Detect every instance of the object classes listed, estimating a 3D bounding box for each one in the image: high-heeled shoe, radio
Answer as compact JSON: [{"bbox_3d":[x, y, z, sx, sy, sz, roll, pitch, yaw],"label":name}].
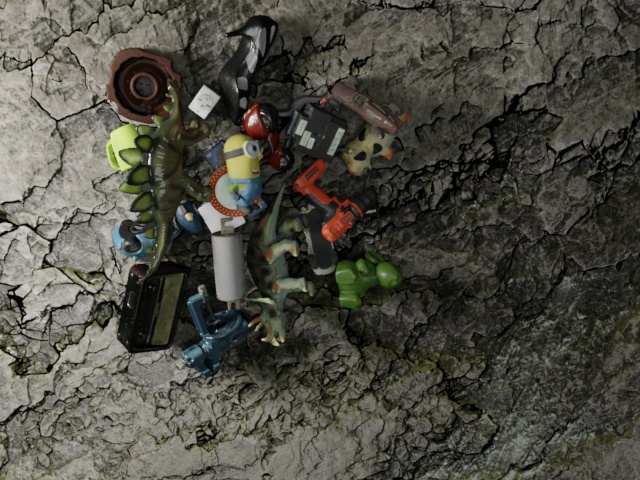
[{"bbox_3d":[-0.163,-0.407,1.295,0.145,0.086,0.248,-23,132,-34],"label":"high-heeled shoe"},{"bbox_3d":[-0.430,0.171,1.372,0.131,0.073,0.229,1,109,-49],"label":"radio"}]

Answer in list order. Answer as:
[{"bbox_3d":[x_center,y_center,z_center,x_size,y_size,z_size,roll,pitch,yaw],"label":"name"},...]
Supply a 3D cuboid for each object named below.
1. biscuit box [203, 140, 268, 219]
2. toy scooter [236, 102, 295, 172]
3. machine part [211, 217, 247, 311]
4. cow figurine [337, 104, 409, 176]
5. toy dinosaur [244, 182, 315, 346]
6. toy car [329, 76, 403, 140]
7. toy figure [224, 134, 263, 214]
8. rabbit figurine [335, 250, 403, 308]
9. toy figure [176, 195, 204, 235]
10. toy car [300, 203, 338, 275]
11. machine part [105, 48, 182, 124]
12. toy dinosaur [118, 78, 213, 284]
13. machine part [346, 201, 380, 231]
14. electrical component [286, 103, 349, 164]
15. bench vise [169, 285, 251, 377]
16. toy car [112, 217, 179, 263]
[{"bbox_3d":[-0.210,-0.152,1.349,0.059,0.063,0.202,-35,108,0],"label":"biscuit box"},{"bbox_3d":[-0.151,-0.242,1.314,0.135,0.075,0.183,-9,124,19],"label":"toy scooter"},{"bbox_3d":[-0.228,0.063,1.347,0.079,0.079,0.243,-5,106,-8],"label":"machine part"},{"bbox_3d":[0.127,-0.254,1.366,0.127,0.085,0.194,23,98,-13],"label":"cow figurine"},{"bbox_3d":[-0.129,0.061,1.402,0.192,0.131,0.404,-10,97,10],"label":"toy dinosaur"},{"bbox_3d":[0.112,-0.325,1.310,0.202,0.053,0.089,40,88,21],"label":"toy car"},{"bbox_3d":[-0.180,-0.155,1.258,0.089,0.082,0.180,2,106,-2],"label":"toy figure"},{"bbox_3d":[0.137,0.101,1.437,0.170,0.159,0.121,-5,110,11],"label":"rabbit figurine"},{"bbox_3d":[-0.348,-0.087,1.346,0.064,0.058,0.154,-12,112,40],"label":"toy figure"},{"bbox_3d":[-0.003,-0.004,1.432,0.073,0.056,0.201,-14,105,-12],"label":"toy car"},{"bbox_3d":[-0.409,-0.359,1.259,0.179,0.056,0.179,-3,108,-10],"label":"machine part"},{"bbox_3d":[-0.357,-0.135,1.238,0.198,0.105,0.470,-3,98,-34],"label":"toy dinosaur"},{"bbox_3d":[0.093,-0.073,1.439,0.139,0.039,0.084,-14,100,-3],"label":"machine part"},{"bbox_3d":[-0.011,-0.263,1.305,0.134,0.058,0.114,20,108,-24],"label":"electrical component"},{"bbox_3d":[-0.296,0.229,1.401,0.224,0.129,0.240,-23,120,-18],"label":"bench vise"},{"bbox_3d":[-0.430,0.001,1.346,0.162,0.109,0.102,-19,131,-15],"label":"toy car"}]
